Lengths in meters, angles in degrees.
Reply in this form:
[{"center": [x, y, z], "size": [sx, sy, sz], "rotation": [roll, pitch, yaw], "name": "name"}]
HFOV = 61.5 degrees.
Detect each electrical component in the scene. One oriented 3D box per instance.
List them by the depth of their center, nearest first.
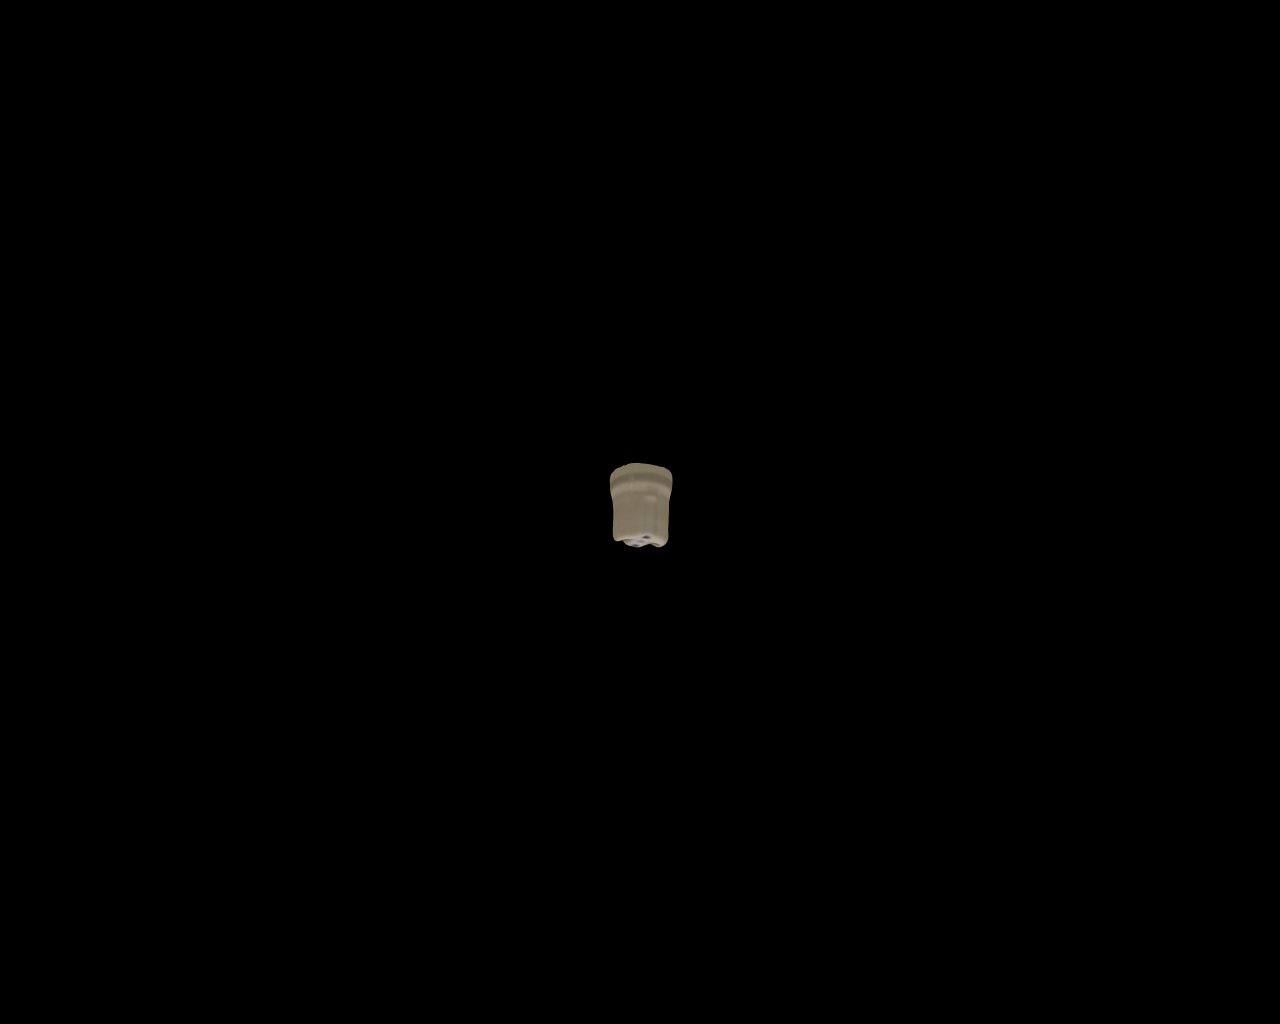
[{"center": [0.001, -0.003, 0.650], "size": [0.040, 0.046, 0.040], "rotation": [0, -22, 0], "name": "electrical component"}]
